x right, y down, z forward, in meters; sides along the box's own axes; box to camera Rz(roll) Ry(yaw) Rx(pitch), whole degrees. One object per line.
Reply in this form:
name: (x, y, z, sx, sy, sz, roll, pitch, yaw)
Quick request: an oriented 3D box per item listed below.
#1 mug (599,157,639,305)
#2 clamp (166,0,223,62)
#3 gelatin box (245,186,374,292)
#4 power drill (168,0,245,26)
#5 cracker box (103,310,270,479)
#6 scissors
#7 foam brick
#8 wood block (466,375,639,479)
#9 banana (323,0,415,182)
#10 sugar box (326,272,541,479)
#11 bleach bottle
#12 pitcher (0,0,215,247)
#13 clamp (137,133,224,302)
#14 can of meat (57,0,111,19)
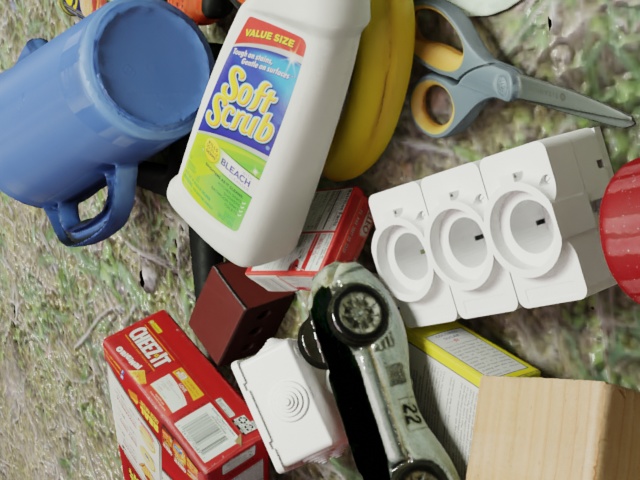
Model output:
mug: (0.194, -0.019, 0.522, 0.082, 0.093, 0.117, -14, 61, 56)
clamp: (-0.099, -0.120, 0.870, 0.172, 0.039, 0.120, 41, 144, 36)
gelatin box: (-0.005, 0.001, 0.775, 0.089, 0.030, 0.073, -2, 58, 50)
power drill: (-0.042, -0.215, 0.752, 0.188, 0.057, 0.184, 41, 135, 38)
cracker box: (-0.113, 0.191, 0.935, 0.164, 0.072, 0.214, 43, 148, 34)
scissors: (0.105, -0.078, 0.631, 0.202, 0.016, 0.096, 49, 143, 43)
foam brick: (-0.066, 0.057, 0.879, 0.051, 0.052, 0.078, 51, 137, 25)
wood block: (0.135, 0.185, 0.585, 0.090, 0.090, 0.206, -6, 70, 51)
banana: (0.032, -0.106, 0.701, 0.070, 0.037, 0.198, -116, 26, -46)
sugar box: (0.070, 0.095, 0.722, 0.176, 0.048, 0.093, 34, 128, 52)
bleach bottle: (-0.029, -0.105, 0.684, 0.103, 0.067, 0.251, 43, 133, 27)
pitcher: (-0.179, -0.097, 0.853, 0.149, 0.145, 0.243, 42, 153, -20)
clamp: (-0.107, -0.041, 0.883, 0.164, 0.036, 0.210, 55, 148, 16)
can of meat: (-0.177, -0.228, 0.910, 0.084, 0.057, 0.102, 33, 127, 36)
